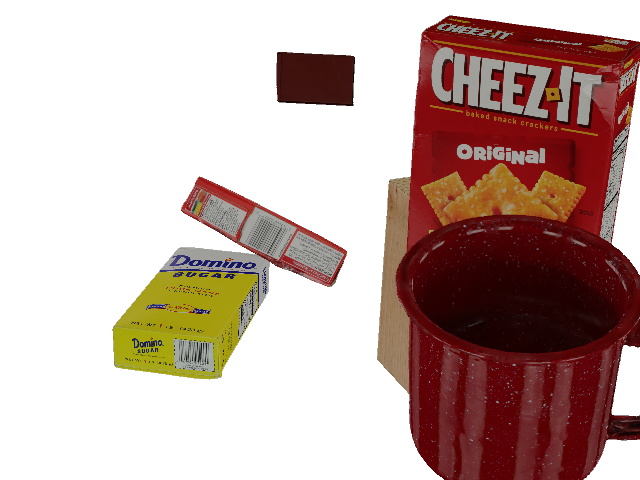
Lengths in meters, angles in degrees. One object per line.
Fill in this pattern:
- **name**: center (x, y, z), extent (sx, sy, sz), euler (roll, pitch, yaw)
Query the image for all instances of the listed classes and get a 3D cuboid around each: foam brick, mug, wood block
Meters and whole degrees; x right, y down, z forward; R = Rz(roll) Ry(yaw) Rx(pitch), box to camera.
- **foam brick**: center (-0.006, -0.167, 1.100), extent (0.078, 0.051, 0.053), euler (2, 11, -5)
- **mug**: center (0.088, 0.050, 0.423), extent (0.117, 0.081, 0.093), euler (7, 36, 14)
- **wood block**: center (0.121, 0.045, 1.076), extent (0.090, 0.206, 0.091), euler (-8, 26, -21)

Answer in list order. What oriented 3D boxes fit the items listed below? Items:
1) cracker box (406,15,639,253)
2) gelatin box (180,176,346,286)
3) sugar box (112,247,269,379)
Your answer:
- **cracker box**: center (0.160, -0.063, 0.874), extent (0.164, 0.214, 0.072), euler (13, 28, 23)
- **gelatin box**: center (-0.037, -0.005, 0.705), extent (0.089, 0.030, 0.073), euler (27, 0, -40)
- **sugar box**: center (-0.110, 0.059, 0.948), extent (0.093, 0.048, 0.176), euler (6, 25, 9)
